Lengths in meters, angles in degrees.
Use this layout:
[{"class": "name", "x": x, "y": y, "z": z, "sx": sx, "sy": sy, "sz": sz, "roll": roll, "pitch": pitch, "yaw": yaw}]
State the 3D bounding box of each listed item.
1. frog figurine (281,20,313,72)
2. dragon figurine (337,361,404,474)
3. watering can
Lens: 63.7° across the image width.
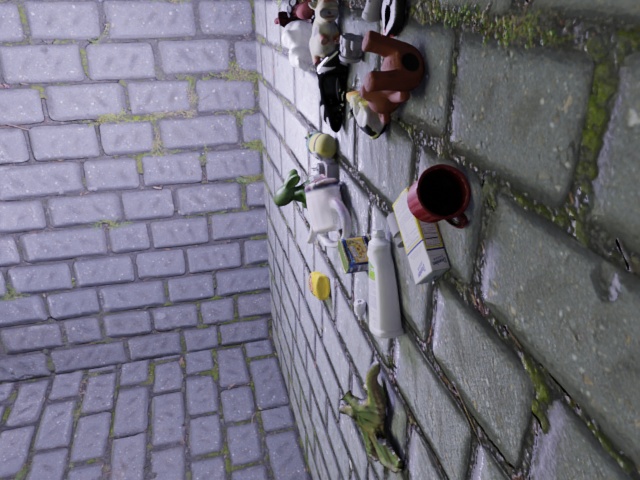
[{"class": "frog figurine", "x": -0.057, "y": -0.607, "z": 1.606, "sx": 0.120, "sy": 0.136, "sz": 0.163, "roll": -46, "pitch": 25, "yaw": 38}, {"class": "dragon figurine", "x": 0.161, "y": 0.492, "z": 1.375, "sx": 0.247, "sy": 0.123, "sz": 0.401, "roll": 57, "pitch": 159, "yaw": 25}, {"class": "watering can", "x": 0.005, "y": -0.082, "z": 1.636, "sx": 0.346, "sy": 0.104, "sz": 0.224, "roll": -8, "pitch": 95, "yaw": 67}]
